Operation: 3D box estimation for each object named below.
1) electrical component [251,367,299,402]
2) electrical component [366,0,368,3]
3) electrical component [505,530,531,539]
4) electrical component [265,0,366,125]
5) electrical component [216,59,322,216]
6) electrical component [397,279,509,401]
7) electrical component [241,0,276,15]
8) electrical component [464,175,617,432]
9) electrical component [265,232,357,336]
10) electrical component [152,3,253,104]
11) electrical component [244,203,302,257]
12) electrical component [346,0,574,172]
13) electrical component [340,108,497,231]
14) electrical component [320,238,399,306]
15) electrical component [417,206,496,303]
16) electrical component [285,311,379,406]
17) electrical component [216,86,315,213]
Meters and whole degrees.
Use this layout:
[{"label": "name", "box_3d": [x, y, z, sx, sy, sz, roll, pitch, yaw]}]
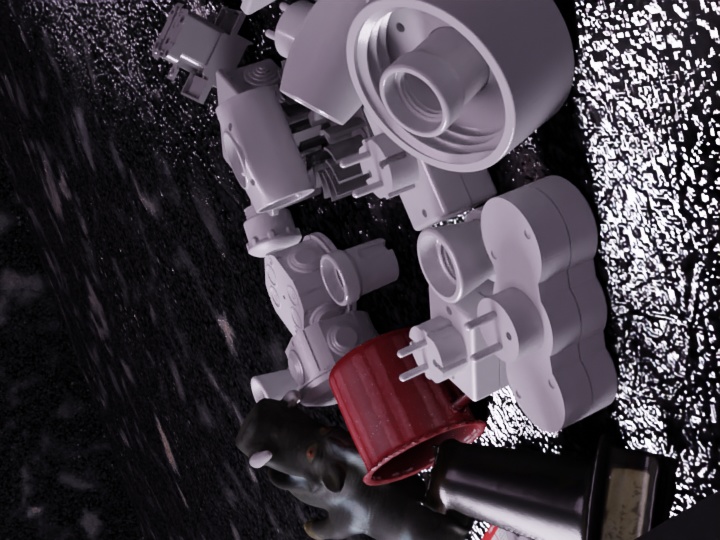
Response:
[{"label": "electrical component", "box_3d": [-0.063, 0.108, 1.005, 0.044, 0.065, 0.044, 49, 151, 39]}, {"label": "electrical component", "box_3d": [0.023, -0.171, 0.582, 0.081, 0.042, 0.063, 26, 138, 59]}, {"label": "electrical component", "box_3d": [0.112, 0.156, 0.636, 0.047, 0.077, 0.066, 64, 158, 8]}, {"label": "electrical component", "box_3d": [-0.024, -0.138, 0.648, 0.079, 0.077, 0.043, 31, -175, 29]}, {"label": "electrical component", "box_3d": [-0.070, -0.106, 0.843, 0.099, 0.048, 0.099, 50, 152, 37]}, {"label": "electrical component", "box_3d": [0.056, 0.045, 0.659, 0.047, 0.077, 0.065, 42, 147, 47]}, {"label": "electrical component", "box_3d": [-0.039, -0.205, 0.616, 0.048, 0.100, 0.099, 52, 156, 5]}, {"label": "electrical component", "box_3d": [0.088, 0.026, 0.573, 0.052, 0.074, 0.138, 27, 135, 58]}, {"label": "electrical component", "box_3d": [-0.041, 0.013, 0.885, 0.080, 0.051, 0.080, 49, 151, 39]}, {"label": "electrical component", "box_3d": [-0.130, -0.181, 0.874, 0.042, 0.064, 0.081, 30, 95, 54]}, {"label": "electrical component", "box_3d": [-0.081, -0.045, 0.934, 0.048, 0.048, 0.062, 140, 114, -67]}, {"label": "electrical component", "box_3d": [0.043, -0.098, 0.528, 0.108, 0.060, 0.108, 30, 146, 22]}, {"label": "electrical component", "box_3d": [0.025, -0.065, 0.630, 0.083, 0.076, 0.047, 67, 158, 2]}, {"label": "electrical component", "box_3d": [0.000, 0.000, 0.785, 0.040, 0.046, 0.040, 49, 151, 40]}, {"label": "electrical component", "box_3d": [0.067, -0.012, 0.610, 0.045, 0.055, 0.045, 49, 151, 39]}, {"label": "electrical component", "box_3d": [-0.017, 0.071, 0.849, 0.051, 0.080, 0.080, 66, 159, 19]}, {"label": "electrical component", "box_3d": [-0.070, -0.080, 0.757, 0.077, 0.044, 0.079, 68, 165, 2]}]
